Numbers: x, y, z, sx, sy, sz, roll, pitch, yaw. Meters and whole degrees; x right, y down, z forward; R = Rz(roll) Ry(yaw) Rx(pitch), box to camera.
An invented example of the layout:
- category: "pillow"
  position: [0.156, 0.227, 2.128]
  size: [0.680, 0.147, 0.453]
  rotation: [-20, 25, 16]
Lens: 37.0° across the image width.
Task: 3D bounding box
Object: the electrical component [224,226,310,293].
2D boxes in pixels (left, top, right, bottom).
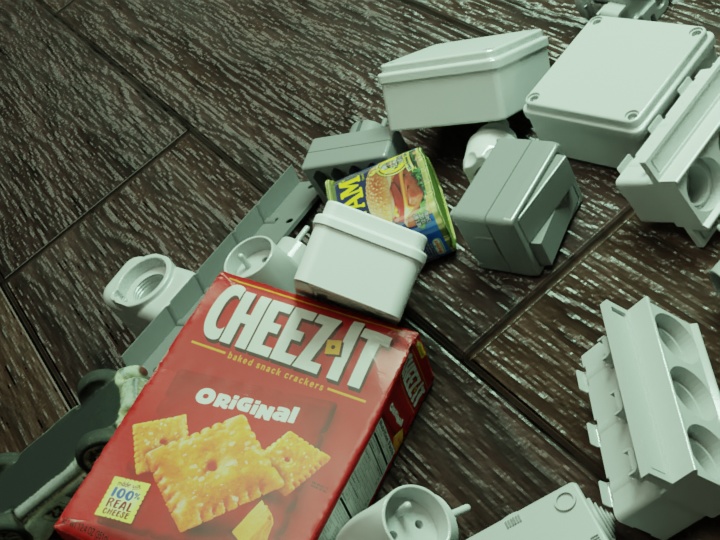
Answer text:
- category: "electrical component"
  position: [-0.058, 0.001, 0.843]
  size: [0.044, 0.077, 0.079]
  rotation: [13, 59, 42]

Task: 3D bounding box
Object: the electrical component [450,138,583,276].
- category: "electrical component"
  position: [0.122, -0.051, 0.785]
  size: [0.061, 0.061, 0.096]
  rotation: [11, 57, 40]

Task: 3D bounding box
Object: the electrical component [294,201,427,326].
- category: "electrical component"
  position: [0.000, 0.000, 0.745]
  size: [0.078, 0.113, 0.057]
  rotation: [21, 81, 1]

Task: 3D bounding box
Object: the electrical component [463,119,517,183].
- category: "electrical component"
  position: [0.106, -0.096, 0.855]
  size: [0.043, 0.043, 0.062]
  rotation: [-9, 44, 27]

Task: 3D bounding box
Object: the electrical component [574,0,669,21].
- category: "electrical component"
  position: [0.219, -0.233, 0.905]
  size: [0.078, 0.058, 0.057]
  rotation: [-47, 44, -15]

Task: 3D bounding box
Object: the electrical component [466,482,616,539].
- category: "electrical component"
  position: [0.104, 0.175, 0.583]
  size: [0.100, 0.048, 0.099]
  rotation: [-30, 40, 5]

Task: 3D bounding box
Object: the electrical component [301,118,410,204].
- category: "electrical component"
  position: [0.005, -0.103, 0.927]
  size: [0.083, 0.047, 0.075]
  rotation: [-5, 48, 30]

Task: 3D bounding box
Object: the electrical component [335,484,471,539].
- category: "electrical component"
  position: [0.031, 0.157, 0.640]
  size: [0.079, 0.077, 0.043]
  rotation: [-14, 65, -34]

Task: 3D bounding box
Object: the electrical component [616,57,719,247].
- category: "electrical component"
  position: [0.235, -0.087, 0.737]
  size: [0.121, 0.078, 0.063]
  rotation: [-50, 25, -18]

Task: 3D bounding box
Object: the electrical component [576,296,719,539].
- category: "electrical component"
  position: [0.168, 0.085, 0.612]
  size: [0.063, 0.079, 0.121]
  rotation: [-46, 30, 35]

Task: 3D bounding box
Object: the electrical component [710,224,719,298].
- category: "electrical component"
  position: [0.254, -0.011, 0.671]
  size: [0.077, 0.043, 0.079]
  rotation: [-32, 40, 3]

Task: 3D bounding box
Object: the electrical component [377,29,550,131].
- category: "electrical component"
  position: [0.089, -0.155, 0.883]
  size: [0.109, 0.056, 0.109]
  rotation: [-1, 19, 33]

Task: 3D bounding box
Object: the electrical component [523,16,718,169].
- category: "electrical component"
  position: [0.201, -0.135, 0.819]
  size: [0.109, 0.056, 0.108]
  rotation: [21, 64, 45]

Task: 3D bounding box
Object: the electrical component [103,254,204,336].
- category: "electrical component"
  position: [-0.168, 0.026, 0.906]
  size: [0.095, 0.059, 0.053]
  rotation: [14, 59, 42]
